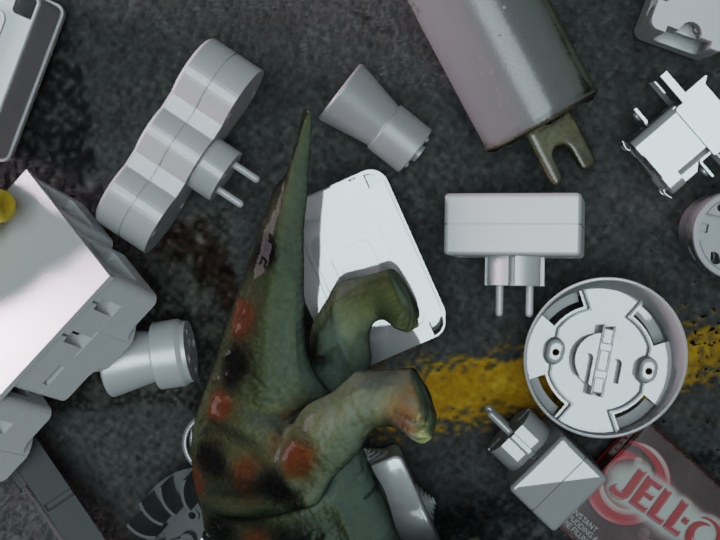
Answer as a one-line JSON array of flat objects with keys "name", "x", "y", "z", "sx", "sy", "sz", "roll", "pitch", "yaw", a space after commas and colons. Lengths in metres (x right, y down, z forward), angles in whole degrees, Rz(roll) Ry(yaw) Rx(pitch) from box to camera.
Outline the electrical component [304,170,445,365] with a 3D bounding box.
[{"name": "electrical component", "x": 0.000, "y": 0.000, "z": 0.682, "sx": 0.078, "sy": 0.057, "sz": 0.113, "roll": -24, "pitch": 93, "yaw": 3}]

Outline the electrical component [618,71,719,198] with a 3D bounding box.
[{"name": "electrical component", "x": 0.203, "y": -0.083, "z": 0.678, "sx": 0.064, "sy": 0.042, "sz": 0.081, "roll": -42, "pitch": 92, "yaw": 7}]

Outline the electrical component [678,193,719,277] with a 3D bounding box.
[{"name": "electrical component", "x": 0.232, "y": -0.023, "z": 0.678, "sx": 0.055, "sy": 0.047, "sz": 0.055, "roll": 0, "pitch": 94, "yaw": 2}]

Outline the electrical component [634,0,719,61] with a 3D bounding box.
[{"name": "electrical component", "x": 0.211, "y": -0.180, "z": 0.663, "sx": 0.050, "sy": 0.055, "sz": 0.089, "roll": 20, "pitch": 95, "yaw": 0}]

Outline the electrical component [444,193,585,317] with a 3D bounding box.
[{"name": "electrical component", "x": 0.097, "y": -0.008, "z": 0.673, "sx": 0.083, "sy": 0.047, "sz": 0.075, "roll": 1, "pitch": 88, "yaw": 14}]

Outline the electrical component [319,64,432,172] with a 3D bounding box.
[{"name": "electrical component", "x": 0.012, "y": -0.093, "z": 0.684, "sx": 0.065, "sy": 0.044, "sz": 0.044, "roll": 38, "pitch": 95, "yaw": -6}]

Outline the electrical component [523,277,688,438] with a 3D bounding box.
[{"name": "electrical component", "x": 0.151, "y": 0.055, "z": 0.677, "sx": 0.099, "sy": 0.064, "sz": 0.099, "roll": 0, "pitch": 86, "yaw": 3}]

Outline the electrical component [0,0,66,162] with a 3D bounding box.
[{"name": "electrical component", "x": -0.259, "y": -0.138, "z": 0.680, "sx": 0.109, "sy": 0.056, "sz": 0.108, "roll": 22, "pitch": 95, "yaw": 0}]

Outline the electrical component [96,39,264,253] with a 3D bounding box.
[{"name": "electrical component", "x": -0.100, "y": -0.069, "z": 0.682, "sx": 0.074, "sy": 0.052, "sz": 0.138, "roll": 33, "pitch": 95, "yaw": -1}]

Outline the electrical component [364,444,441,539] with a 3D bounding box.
[{"name": "electrical component", "x": 0.003, "y": 0.171, "z": 0.699, "sx": 0.100, "sy": 0.048, "sz": 0.099, "roll": -24, "pitch": 93, "yaw": 3}]

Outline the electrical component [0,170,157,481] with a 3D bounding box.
[{"name": "electrical component", "x": -0.225, "y": 0.047, "z": 0.668, "sx": 0.186, "sy": 0.060, "sz": 0.105, "roll": -47, "pitch": 60, "yaw": 4}]

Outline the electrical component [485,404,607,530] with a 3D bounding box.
[{"name": "electrical component", "x": 0.108, "y": 0.114, "z": 0.684, "sx": 0.077, "sy": 0.065, "sz": 0.047, "roll": 44, "pitch": 94, "yaw": -2}]

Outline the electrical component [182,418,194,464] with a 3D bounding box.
[{"name": "electrical component", "x": -0.092, "y": 0.107, "z": 0.699, "sx": 0.040, "sy": 0.046, "sz": 0.040, "roll": 0, "pitch": 94, "yaw": 2}]

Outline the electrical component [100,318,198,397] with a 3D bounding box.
[{"name": "electrical component", "x": -0.137, "y": 0.056, "z": 0.697, "sx": 0.055, "sy": 0.045, "sz": 0.045, "roll": -9, "pitch": 94, "yaw": 2}]
